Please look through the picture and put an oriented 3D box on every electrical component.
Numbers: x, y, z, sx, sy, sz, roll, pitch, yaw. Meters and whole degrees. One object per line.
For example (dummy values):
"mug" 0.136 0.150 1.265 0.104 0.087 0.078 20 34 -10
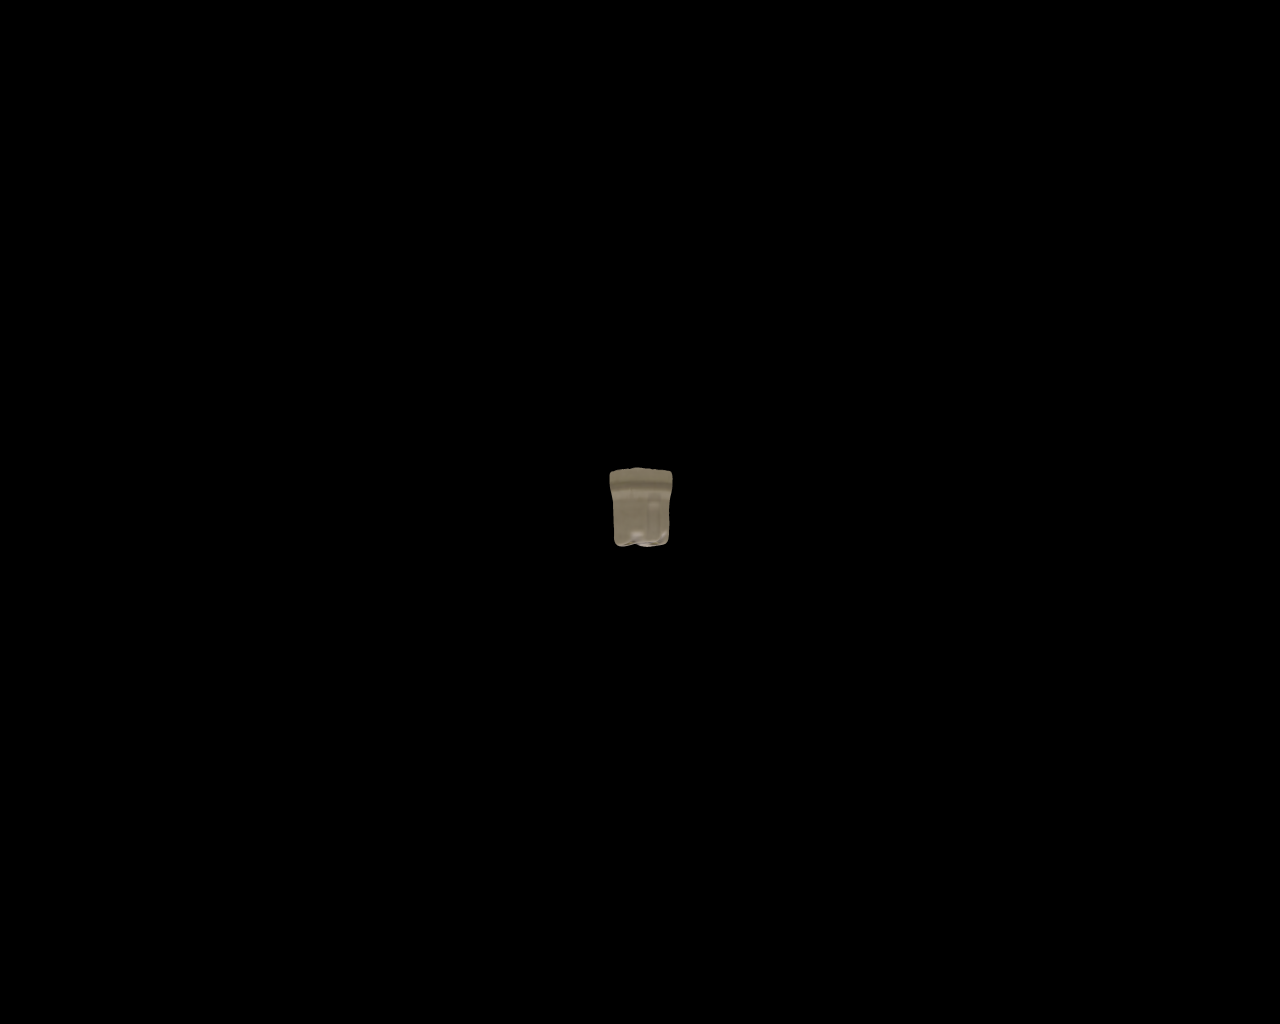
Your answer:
"electrical component" 0.001 -0.003 0.650 0.040 0.046 0.040 0 -3 0
